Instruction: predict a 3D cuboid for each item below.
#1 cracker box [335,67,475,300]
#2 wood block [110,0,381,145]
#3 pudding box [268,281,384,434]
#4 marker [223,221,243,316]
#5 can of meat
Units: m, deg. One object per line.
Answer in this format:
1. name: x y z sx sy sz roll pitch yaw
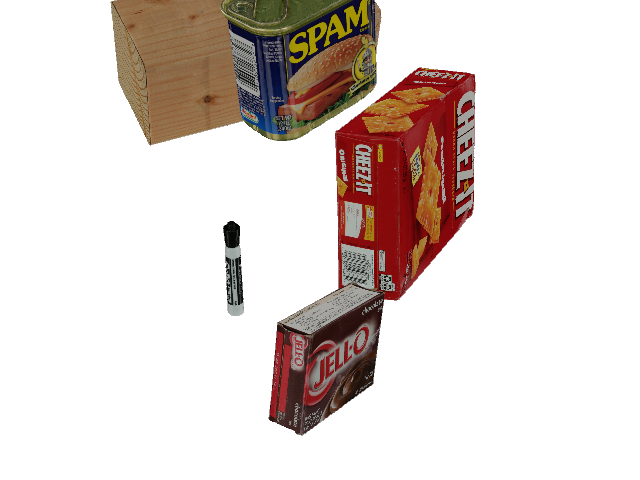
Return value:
1. cracker box: 0.089 -0.061 1.046 0.072 0.164 0.213 10 28 25
2. wood block: -0.063 -0.165 0.908 0.205 0.090 0.091 -17 -36 -18
3. pudding box: 0.006 0.093 0.871 0.039 0.090 0.113 19 26 27
4. marker: -0.098 0.032 1.205 0.020 0.121 0.020 0 32 0
5. can of meat: -0.009 -0.123 0.681 0.102 0.084 0.058 -34 49 -29
